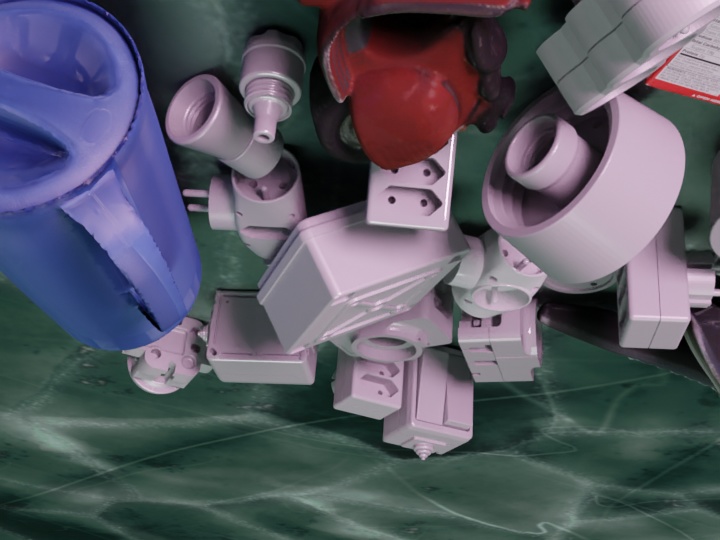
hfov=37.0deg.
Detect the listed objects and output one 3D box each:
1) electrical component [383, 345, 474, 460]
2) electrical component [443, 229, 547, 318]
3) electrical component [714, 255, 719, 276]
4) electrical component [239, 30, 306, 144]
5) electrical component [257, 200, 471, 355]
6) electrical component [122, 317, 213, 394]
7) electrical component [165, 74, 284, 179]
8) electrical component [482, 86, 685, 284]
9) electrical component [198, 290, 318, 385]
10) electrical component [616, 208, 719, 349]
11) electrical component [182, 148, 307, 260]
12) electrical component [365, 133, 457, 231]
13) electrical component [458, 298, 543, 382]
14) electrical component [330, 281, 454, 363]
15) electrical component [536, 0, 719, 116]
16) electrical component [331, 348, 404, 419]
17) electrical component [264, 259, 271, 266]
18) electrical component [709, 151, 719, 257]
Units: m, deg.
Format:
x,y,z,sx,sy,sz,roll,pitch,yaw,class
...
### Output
x,y,z,sx,sy,sz,roll,pitch,yaw,class
0.061,0.115,0.930,0.062,0.096,0.061,16,151,-21,electrical component
0.083,-0.003,0.753,0.079,0.044,0.077,13,152,-16,electrical component
0.271,0.003,0.736,0.062,0.043,0.043,17,151,-20,electrical component
-0.048,-0.096,0.575,0.035,0.061,0.035,4,153,2,electrical component
0.000,0.000,0.712,0.109,0.056,0.108,-19,164,-28,electrical component
-0.169,0.074,0.932,0.078,0.058,0.057,16,148,-21,electrical component
-0.077,-0.081,0.634,0.044,0.044,0.065,-15,152,33,electrical component
0.114,-0.054,0.587,0.060,0.108,0.108,30,144,-29,electrical component
-0.083,0.057,0.878,0.096,0.061,0.061,1,153,7,electrical component
0.210,0.006,0.707,0.076,0.083,0.047,2,153,5,electrical component
-0.075,-0.044,0.702,0.079,0.043,0.077,3,153,4,electrical component
0.029,-0.058,0.643,0.047,0.065,0.076,5,-178,-1,electrical component
0.113,0.050,0.845,0.056,0.050,0.089,-3,152,15,electrical component
0.022,0.035,0.826,0.089,0.055,0.050,-10,149,27,electrical component
0.116,-0.127,0.487,0.052,0.073,0.138,-30,177,-11,electrical component
0.000,0.095,0.935,0.047,0.065,0.077,17,151,-22,electrical component
-0.041,0.007,0.798,0.040,0.040,0.078,-17,145,36,electrical component
0.256,-0.048,0.620,0.108,0.060,0.108,3,153,2,electrical component
